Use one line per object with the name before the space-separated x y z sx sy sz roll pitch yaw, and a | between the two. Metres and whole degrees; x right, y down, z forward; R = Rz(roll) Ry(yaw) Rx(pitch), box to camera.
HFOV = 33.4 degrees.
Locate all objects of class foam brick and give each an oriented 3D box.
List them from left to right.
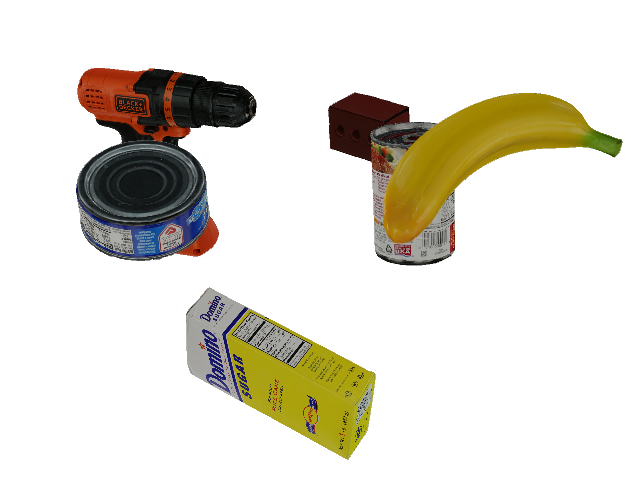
foam brick | 0.054 -0.125 1.184 0.078 0.053 0.051 20 38 34

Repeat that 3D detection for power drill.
power drill | -0.146 -0.079 1.063 0.185 0.188 0.057 10 31 20

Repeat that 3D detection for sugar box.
sugar box | -0.039 0.120 0.959 0.176 0.093 0.048 23 50 17

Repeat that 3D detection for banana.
banana | 0.101 -0.054 0.655 0.197 0.037 0.070 -23 45 -31

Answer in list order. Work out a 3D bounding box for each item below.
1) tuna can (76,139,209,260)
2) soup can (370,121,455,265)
tuna can | -0.117 -0.028 0.703 0.086 0.034 0.086 1 44 -1
soup can | 0.076 -0.038 0.866 0.068 0.102 0.068 -3 21 1
